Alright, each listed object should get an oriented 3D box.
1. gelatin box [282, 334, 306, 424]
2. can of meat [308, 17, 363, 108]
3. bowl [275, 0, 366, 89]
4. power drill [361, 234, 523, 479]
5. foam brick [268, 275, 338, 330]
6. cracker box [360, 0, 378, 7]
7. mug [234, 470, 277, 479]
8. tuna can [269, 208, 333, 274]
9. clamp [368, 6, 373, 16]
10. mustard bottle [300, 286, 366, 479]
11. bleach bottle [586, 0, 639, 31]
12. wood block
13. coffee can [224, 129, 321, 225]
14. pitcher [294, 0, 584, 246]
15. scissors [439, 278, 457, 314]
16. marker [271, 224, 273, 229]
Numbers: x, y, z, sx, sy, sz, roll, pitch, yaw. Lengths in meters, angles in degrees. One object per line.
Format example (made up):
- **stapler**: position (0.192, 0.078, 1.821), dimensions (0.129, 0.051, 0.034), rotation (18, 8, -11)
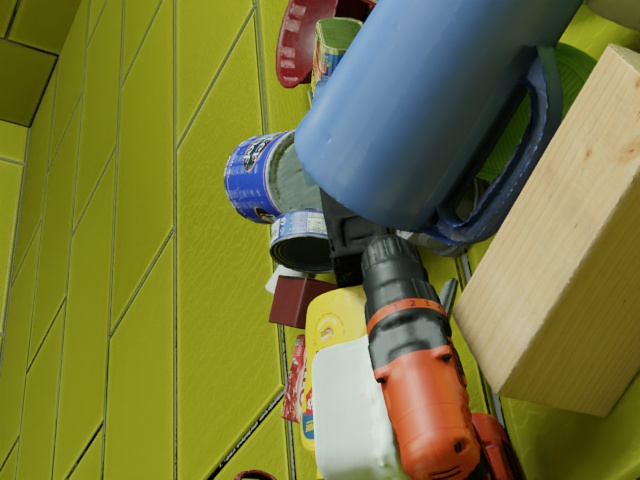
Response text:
- **gelatin box**: position (-0.005, 0.139, 1.058), dimensions (0.073, 0.030, 0.089), rotation (-7, 71, 65)
- **can of meat**: position (0.021, -0.175, 1.106), dimensions (0.102, 0.057, 0.084), rotation (-99, 13, -58)
- **bowl**: position (0.007, -0.244, 1.220), dimensions (0.162, 0.055, 0.162), rotation (-45, 38, 50)
- **power drill**: position (0.081, 0.108, 0.706), dimensions (0.057, 0.187, 0.184), rotation (-20, 45, 12)
- **foam brick**: position (-0.011, 0.067, 1.087), dimensions (0.078, 0.053, 0.051), rotation (-1, 76, 67)
- **cracker box**: position (0.027, -0.306, 1.027), dimensions (0.213, 0.164, 0.072), rotation (-91, 26, -56)
- **mug**: position (-0.059, 0.279, 1.033), dimensions (0.093, 0.081, 0.117), rotation (-51, 33, 44)
- **tuna can**: position (-0.007, 0.001, 1.073), dimensions (0.086, 0.086, 0.033), rotation (-39, 41, 54)
- **clamp**: position (0.071, -0.187, 1.066), dimensions (0.171, 0.039, 0.120), rotation (-100, 28, -54)
- **mustard bottle**: position (0.022, 0.142, 0.958), dimensions (0.096, 0.058, 0.191), rotation (-20, 59, 46)
- **bleach bottle**: position (0.243, -0.269, 0.697), dimensions (0.103, 0.068, 0.251), rotation (-4, 71, 66)
- **wood block**: position (0.176, -0.002, 0.657), dimensions (0.206, 0.090, 0.090), rotation (-64, 26, 26)
- **coffee can**: position (-0.034, -0.067, 1.150), dimensions (0.140, 0.102, 0.103), rotation (4, 80, 67)
- **pitcher**: position (0.097, -0.124, 0.724), dimensions (0.243, 0.149, 0.145), rotation (-58, 10, 34)
- **scissors**: position (0.056, 0.127, 0.892), dimensions (0.096, 0.016, 0.202), rotation (4, 79, 27)
- **marker**: position (-0.030, -0.066, 1.246), dimensions (0.020, 0.020, 0.121), rotation (37, 111, 65)
